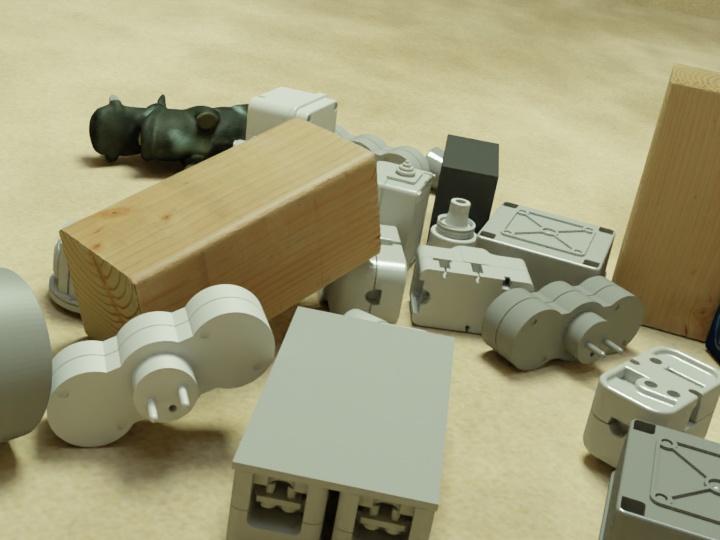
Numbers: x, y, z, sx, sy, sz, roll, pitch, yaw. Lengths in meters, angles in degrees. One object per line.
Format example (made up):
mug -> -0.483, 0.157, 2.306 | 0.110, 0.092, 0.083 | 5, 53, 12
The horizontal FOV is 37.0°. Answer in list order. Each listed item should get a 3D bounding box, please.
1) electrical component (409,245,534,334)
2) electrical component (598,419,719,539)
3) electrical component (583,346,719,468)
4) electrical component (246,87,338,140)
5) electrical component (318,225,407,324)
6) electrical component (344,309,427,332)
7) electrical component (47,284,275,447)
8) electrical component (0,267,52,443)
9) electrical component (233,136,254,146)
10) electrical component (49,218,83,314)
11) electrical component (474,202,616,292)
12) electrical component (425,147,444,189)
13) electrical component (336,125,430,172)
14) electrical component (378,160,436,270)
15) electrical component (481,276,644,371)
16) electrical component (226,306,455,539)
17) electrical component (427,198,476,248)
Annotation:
electrical component -> 0.088, 0.015, 0.864 | 0.089, 0.050, 0.055 | 8, 24, -4
electrical component -> 0.196, 0.145, 0.610 | 0.109, 0.056, 0.108 | 16, 25, 13
electrical component -> 0.194, 0.096, 0.713 | 0.054, 0.059, 0.095 | 28, 30, 35
electrical component -> -0.065, -0.107, 0.999 | 0.057, 0.113, 0.078 | 15, 24, 18
electrical component -> 0.000, 0.000, 0.859 | 0.059, 0.053, 0.095 | 6, 24, -8
electrical component -> 0.014, 0.053, 0.764 | 0.065, 0.044, 0.044 | 22, 26, 36
electrical component -> -0.115, 0.063, 0.627 | 0.138, 0.052, 0.073 | -23, 30, -5
electrical component -> -0.216, 0.049, 0.608 | 0.108, 0.108, 0.060 | 30, 24, 38
electrical component -> -0.087, -0.067, 0.923 | 0.061, 0.096, 0.061 | 11, 24, 1
electrical component -> -0.188, -0.002, 0.794 | 0.080, 0.051, 0.080 | 8, 24, -4
electrical component -> 0.159, -0.009, 0.937 | 0.109, 0.056, 0.109 | 16, 25, 15
electrical component -> 0.100, -0.098, 1.133 | 0.065, 0.044, 0.044 | 26, 28, 22
electrical component -> -0.005, -0.106, 1.095 | 0.138, 0.052, 0.074 | 19, 25, 20
electrical component -> 0.024, -0.052, 0.931 | 0.061, 0.096, 0.061 | 15, 25, 12
electrical component -> 0.168, 0.047, 0.822 | 0.138, 0.052, 0.074 | -7, 29, -33
electrical component -> -0.006, 0.097, 0.633 | 0.105, 0.060, 0.186 | 11, 24, 3
electrical component -> 0.083, -0.032, 0.952 | 0.048, 0.062, 0.048 | 8, 24, -4
